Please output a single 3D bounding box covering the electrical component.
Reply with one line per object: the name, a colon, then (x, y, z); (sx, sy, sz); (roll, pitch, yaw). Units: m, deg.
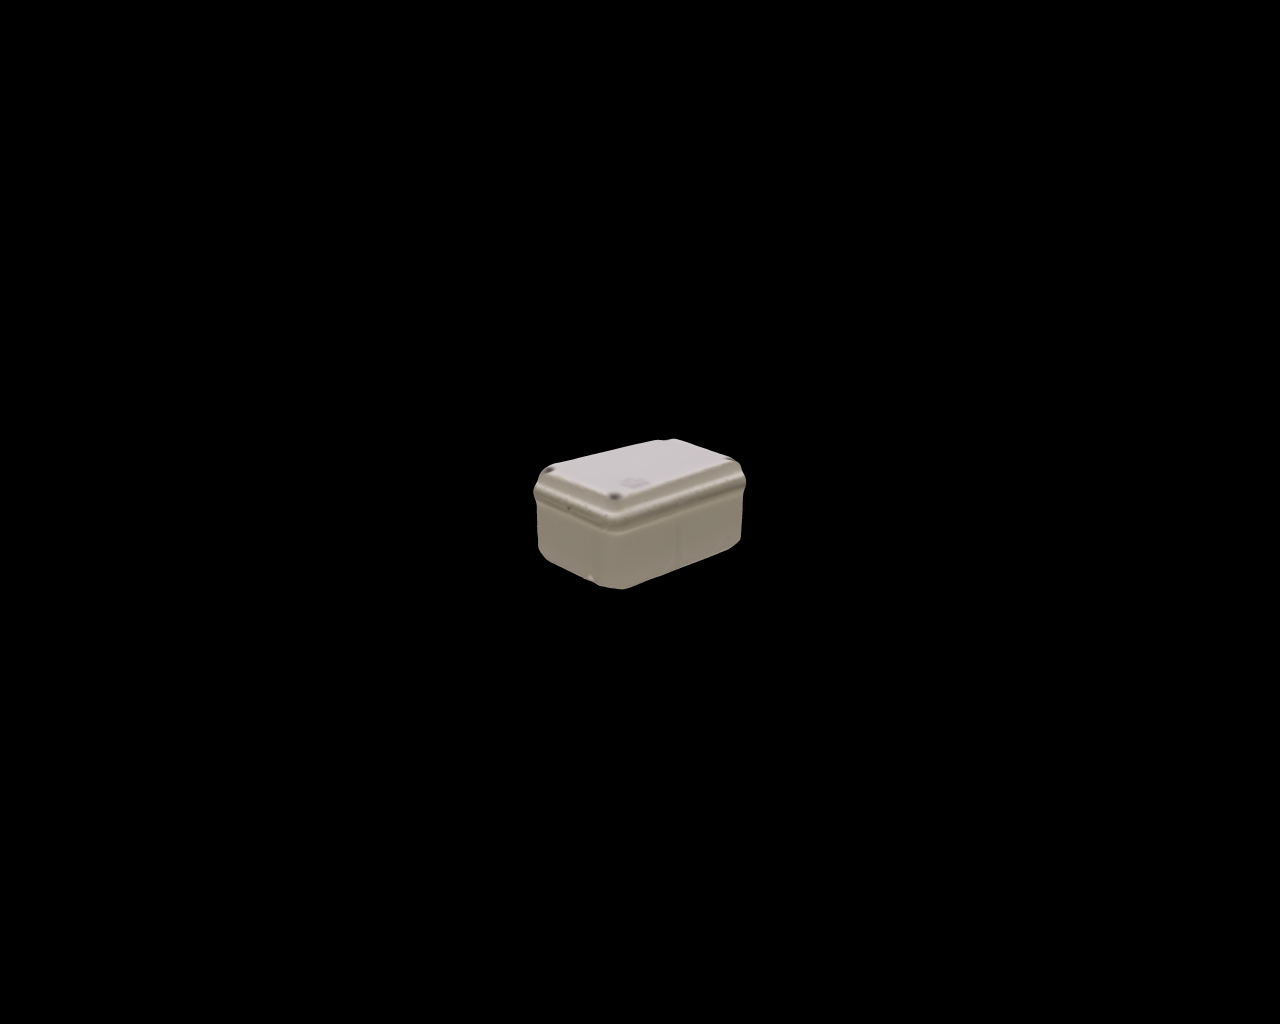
electrical component: (0.001, -0.003, 0.650); (0.113, 0.057, 0.078); (-17, 27, -38)
